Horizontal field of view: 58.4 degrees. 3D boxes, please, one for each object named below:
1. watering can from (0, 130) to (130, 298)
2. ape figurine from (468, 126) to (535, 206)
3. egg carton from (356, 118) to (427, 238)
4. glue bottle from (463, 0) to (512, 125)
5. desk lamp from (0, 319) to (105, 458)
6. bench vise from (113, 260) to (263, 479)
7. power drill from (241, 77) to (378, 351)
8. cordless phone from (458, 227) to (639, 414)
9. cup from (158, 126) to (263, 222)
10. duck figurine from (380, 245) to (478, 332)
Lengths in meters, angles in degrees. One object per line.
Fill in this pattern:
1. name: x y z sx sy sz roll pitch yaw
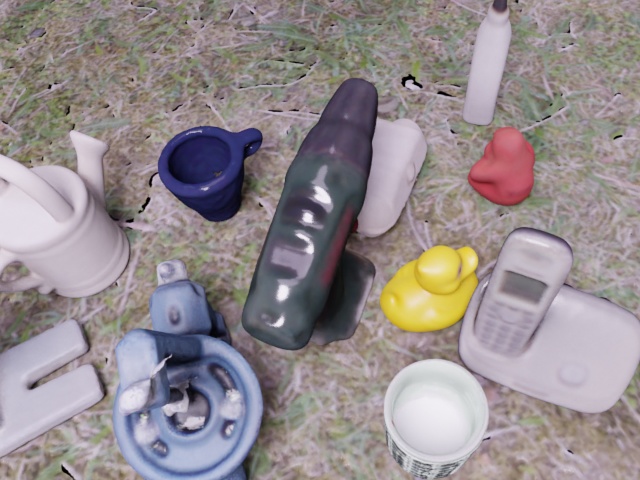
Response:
1. watering can: -0.274 -0.032 0.574 0.101 0.194 0.173 1 61 7
2. ape figurine: 0.199 -0.086 0.614 0.078 0.092 0.076 -15 60 -2
3. egg carton: 0.054 -0.076 0.636 0.107 0.069 0.150 17 64 15
4. glue bottle: 0.191 -0.212 0.639 0.037 0.173 0.078 11 62 12
5. desk lamp: -0.332 0.114 0.485 0.203 0.214 0.117 -29 61 -10
6. bench vise: -0.128 0.103 0.467 0.121 0.220 0.207 -31 62 -11
7. power drill: 0.005 0.002 0.517 0.075 0.209 0.230 14 63 14
8. cordless phone: 0.198 0.065 0.474 0.147 0.185 0.094 16 63 15
9. cup: -0.110 -0.071 0.636 0.118 0.095 0.091 -32 62 -12
10. duck figurine: 0.108 0.040 0.555 0.104 0.086 0.077 -23 61 -7
